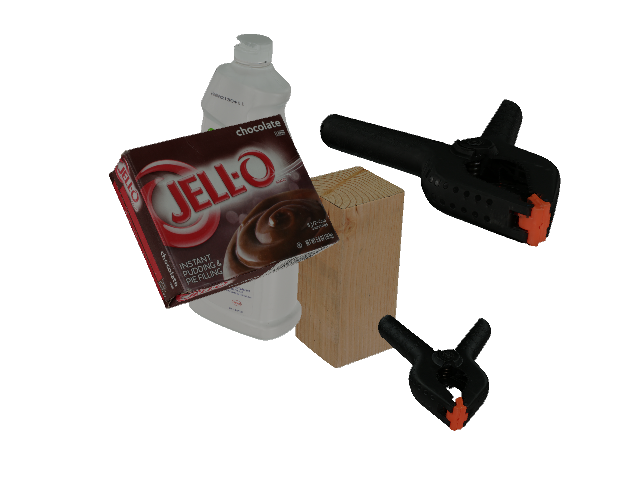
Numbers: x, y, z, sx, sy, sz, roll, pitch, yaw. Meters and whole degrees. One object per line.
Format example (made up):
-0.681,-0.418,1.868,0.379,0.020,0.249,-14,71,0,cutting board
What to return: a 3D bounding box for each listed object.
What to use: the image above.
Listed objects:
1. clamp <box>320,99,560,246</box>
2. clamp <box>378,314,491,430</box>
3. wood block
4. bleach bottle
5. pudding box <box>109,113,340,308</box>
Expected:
0.095,-0.053,0.750,0.164,0.036,0.210,-5,27,-10,clamp
0.135,0.126,1.083,0.120,0.039,0.171,-7,34,-9,clamp
0.031,0.031,1.245,0.090,0.206,0.090,-16,31,-31,wood block
-0.058,-0.046,0.902,0.103,0.251,0.068,19,28,25,bleach bottle
-0.057,-0.019,0.635,0.113,0.090,0.039,-18,-11,-36,pudding box
